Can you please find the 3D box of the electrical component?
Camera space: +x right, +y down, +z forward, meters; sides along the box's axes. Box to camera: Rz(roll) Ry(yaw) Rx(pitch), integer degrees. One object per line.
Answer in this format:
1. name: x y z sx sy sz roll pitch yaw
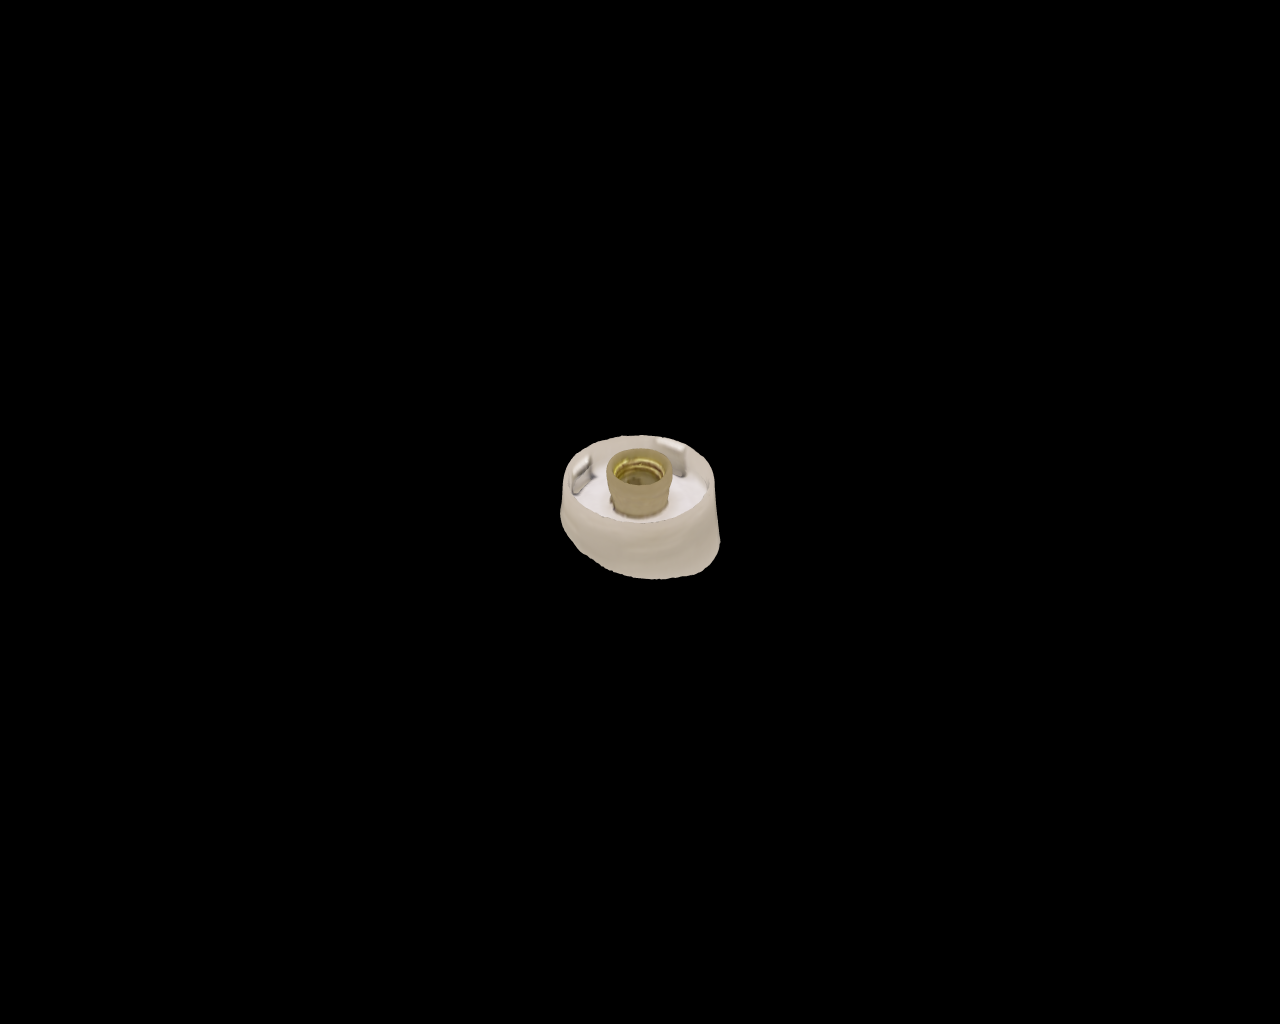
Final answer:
1. electrical component: 0.001 -0.003 0.650 0.099 0.064 0.099 0 38 0
